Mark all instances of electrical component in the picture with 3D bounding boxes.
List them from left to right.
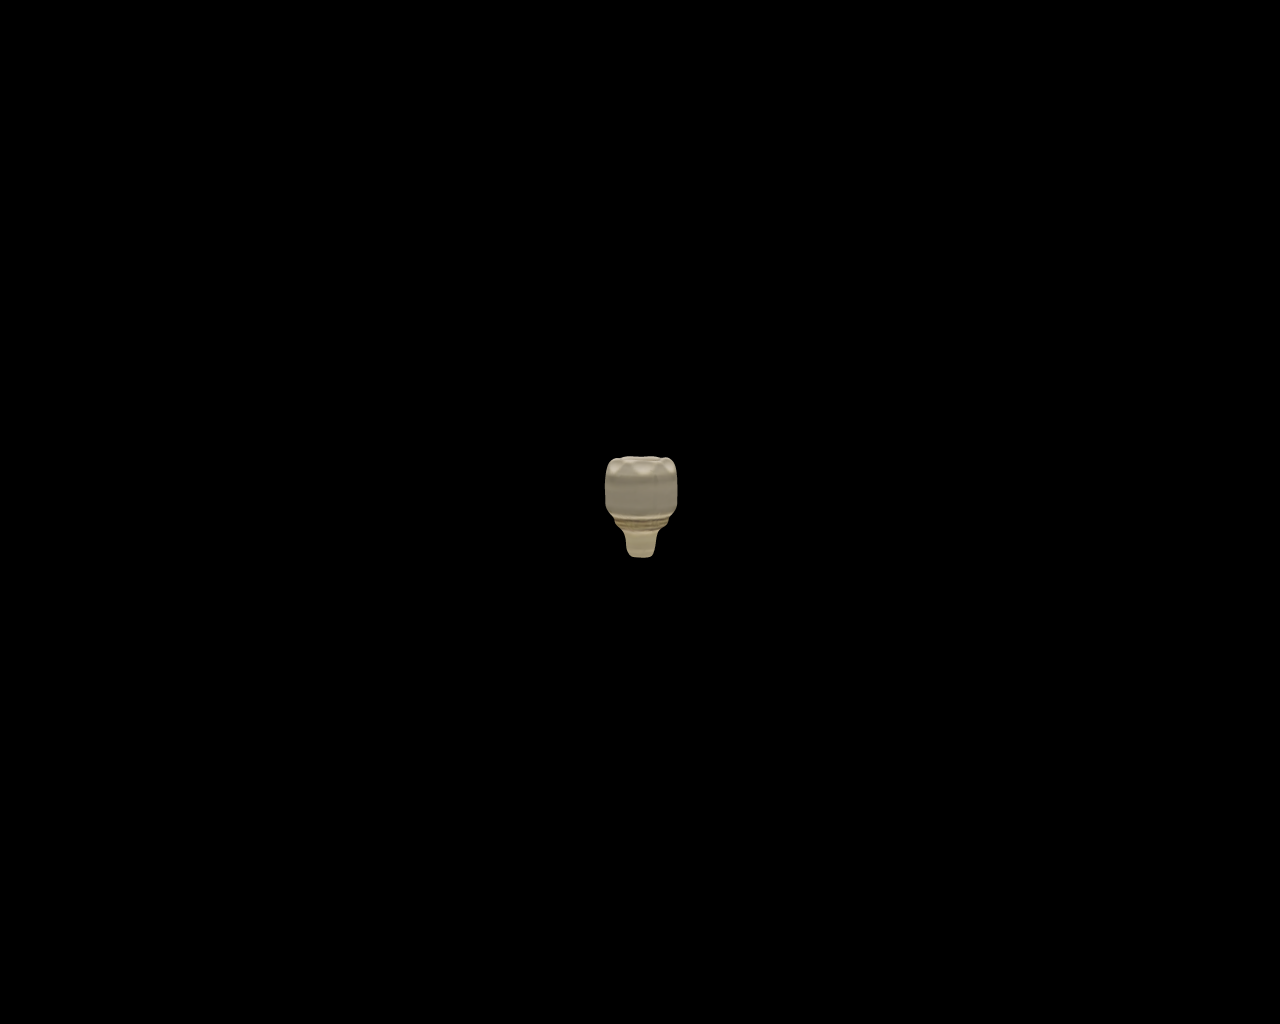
[{"bbox_3d":[0.001,-0.003,0.650,0.043,0.062,0.043,0,7,0],"label":"electrical component"}]
